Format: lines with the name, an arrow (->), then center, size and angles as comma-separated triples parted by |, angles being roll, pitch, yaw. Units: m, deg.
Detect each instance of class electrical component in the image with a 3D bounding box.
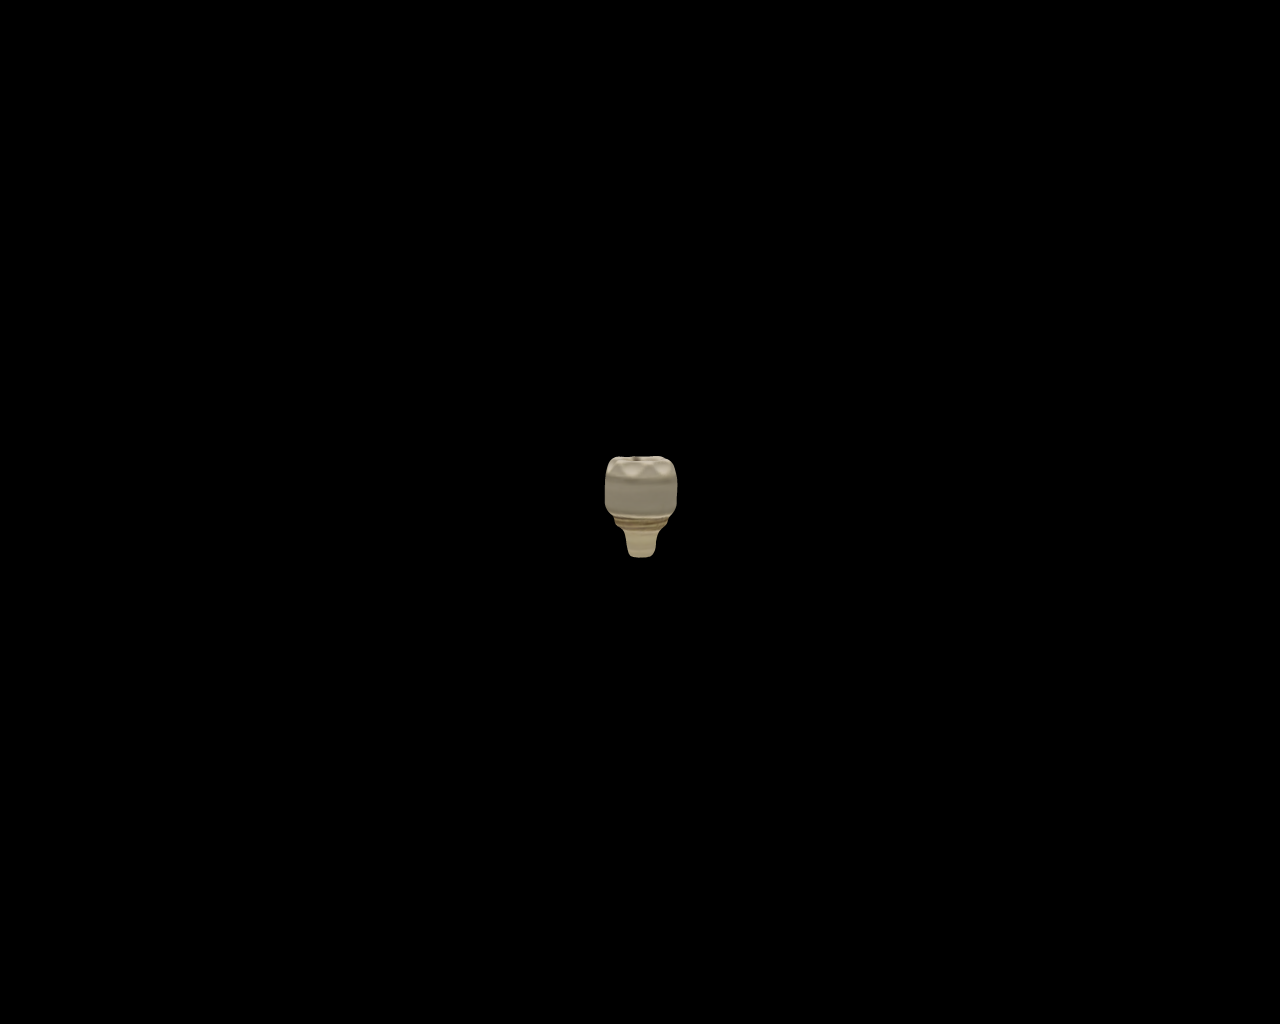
electrical component -> 0.001, -0.003, 0.650 | 0.043, 0.062, 0.043 | 0, 9, 0
